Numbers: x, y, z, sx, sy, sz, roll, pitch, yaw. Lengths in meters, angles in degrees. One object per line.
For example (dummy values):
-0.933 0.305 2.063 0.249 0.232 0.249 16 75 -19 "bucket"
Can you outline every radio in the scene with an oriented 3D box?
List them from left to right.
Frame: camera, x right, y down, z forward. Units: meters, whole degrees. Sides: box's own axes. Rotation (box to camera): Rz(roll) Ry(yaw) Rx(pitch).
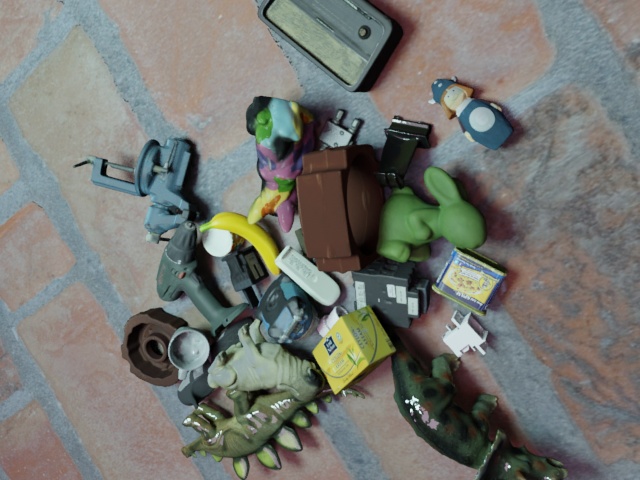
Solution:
0.019 -0.367 0.913 0.230 0.073 0.131 41 114 9 "radio"

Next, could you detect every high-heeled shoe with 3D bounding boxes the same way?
-0.228 0.262 1.182 0.086 0.145 0.248 36 86 -20 "high-heeled shoe"

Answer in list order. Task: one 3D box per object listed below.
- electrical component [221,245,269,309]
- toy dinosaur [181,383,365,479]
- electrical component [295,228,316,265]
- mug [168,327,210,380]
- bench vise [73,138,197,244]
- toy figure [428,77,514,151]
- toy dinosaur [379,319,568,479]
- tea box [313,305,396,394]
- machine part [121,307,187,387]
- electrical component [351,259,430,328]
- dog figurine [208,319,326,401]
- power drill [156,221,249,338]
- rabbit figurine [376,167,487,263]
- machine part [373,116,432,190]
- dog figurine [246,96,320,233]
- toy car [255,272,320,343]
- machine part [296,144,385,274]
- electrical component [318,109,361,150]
-0.143 0.076 1.081 0.048 0.075 0.119 -26 87 26 "electrical component"
-0.128 0.380 1.135 0.471 0.105 0.198 -35 94 24 "toy dinosaur"
-0.003 -0.004 1.024 0.078 0.045 0.102 -26 89 55 "electrical component"
-0.273 0.229 1.116 0.081 0.107 0.109 7 92 -13 "mug"
-0.365 -0.112 1.095 0.241 0.129 0.223 15 100 1 "bench vise"
0.242 -0.210 0.869 0.154 0.057 0.064 43 75 10 "toy figure"
0.210 0.296 0.922 0.405 0.192 0.131 38 111 9 "toy dinosaur"
0.058 0.202 0.979 0.098 0.068 0.169 58 148 22 "tea box"
-0.366 0.242 1.220 0.180 0.056 0.179 4 103 18 "machine part"
0.129 0.094 0.965 0.134 0.058 0.114 8 127 21 "electrical component"
-0.105 0.269 1.039 0.191 0.121 0.172 42 110 8 "dog figurine"
-0.245 0.091 1.099 0.207 0.086 0.232 42 133 -2 "power drill"
0.199 -0.033 0.895 0.170 0.121 0.159 4 82 36 "rabbit figurine"
0.136 -0.148 0.901 0.084 0.039 0.139 21 67 12 "machine part"
-0.078 -0.127 0.958 0.109 0.191 0.219 11 91 13 "dog figurine"
-0.051 0.140 1.035 0.103 0.162 0.109 30 96 -28 "toy car"
0.041 -0.056 0.905 0.087 0.201 0.201 -5 100 25 "machine part"
0.033 -0.187 0.978 0.063 0.021 0.094 34 112 12 "electrical component"
